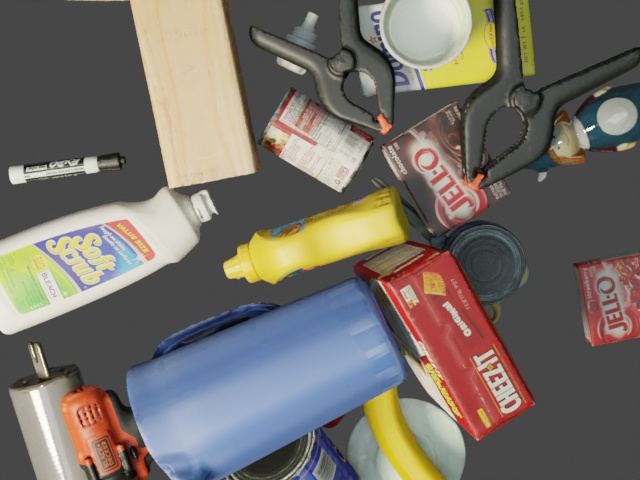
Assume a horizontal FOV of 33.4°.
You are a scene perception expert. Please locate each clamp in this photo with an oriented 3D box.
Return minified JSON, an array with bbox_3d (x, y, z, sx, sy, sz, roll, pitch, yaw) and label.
[{"bbox_3d":[0.026,-0.184,1.050,0.120,0.039,0.171,-43,91,14],"label":"clamp"},{"bbox_3d":[0.193,-0.148,1.049,0.164,0.036,0.210,36,96,-6],"label":"clamp"}]

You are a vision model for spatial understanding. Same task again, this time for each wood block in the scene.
[{"bbox_3d":[-0.124,-0.163,1.066,0.090,0.091,0.206,-11,97,1],"label":"wood block"}]

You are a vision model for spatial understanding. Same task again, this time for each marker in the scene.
[{"bbox_3d":[-0.263,-0.075,1.114,0.121,0.020,0.020,-8,97,1],"label":"marker"}]

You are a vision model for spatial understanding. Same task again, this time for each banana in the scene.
[{"bbox_3d":[0.088,0.206,1.106,0.037,0.070,0.198,-33,106,-35],"label":"banana"}]

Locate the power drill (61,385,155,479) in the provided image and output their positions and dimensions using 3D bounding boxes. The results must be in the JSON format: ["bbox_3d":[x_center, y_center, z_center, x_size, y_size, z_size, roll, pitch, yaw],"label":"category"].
[{"bbox_3d":[-0.153,0.211,1.099,0.187,0.057,0.184,-22,100,-21],"label":"power drill"}]

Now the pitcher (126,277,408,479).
[{"bbox_3d":[-0.050,0.124,0.999,0.243,0.145,0.149,-25,84,2],"label":"pitcher"}]

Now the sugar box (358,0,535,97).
[{"bbox_3d":[0.123,-0.201,1.082,0.176,0.048,0.093,-8,97,0],"label":"sugar box"}]

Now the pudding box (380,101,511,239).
[{"bbox_3d":[0.127,-0.071,1.094,0.090,0.039,0.113,-32,91,-3],"label":"pudding box"}]

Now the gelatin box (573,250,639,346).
[{"bbox_3d":[0.311,0.062,1.122,0.073,0.030,0.089,-11,97,2],"label":"gelatin box"}]

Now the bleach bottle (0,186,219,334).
[{"bbox_3d":[-0.228,0.004,1.104,0.251,0.068,0.102,-24,97,1],"label":"bleach bottle"}]

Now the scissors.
[{"bbox_3d":[0.145,-0.003,1.122,0.096,0.016,0.202,-31,96,3],"label":"scissors"}]

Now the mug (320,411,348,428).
[{"bbox_3d":[0.000,0.132,1.105,0.081,0.093,0.117,29,93,-8],"label":"mug"}]

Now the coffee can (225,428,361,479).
[{"bbox_3d":[-0.026,0.237,1.078,0.103,0.103,0.140,-29,136,4],"label":"coffee can"}]

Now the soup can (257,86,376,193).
[{"bbox_3d":[-0.003,-0.101,1.084,0.102,0.068,0.068,31,96,-4],"label":"soup can"}]

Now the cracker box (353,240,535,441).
[{"bbox_3d":[0.114,0.086,1.033,0.072,0.214,0.164,-31,96,-5],"label":"cracker box"}]

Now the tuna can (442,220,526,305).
[{"bbox_3d":[0.168,0.024,1.099,0.086,0.034,0.086,0,96,-1],"label":"tuna can"}]

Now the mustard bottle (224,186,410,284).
[{"bbox_3d":[-0.007,0.002,1.081,0.192,0.096,0.058,-18,98,10],"label":"mustard bottle"}]
